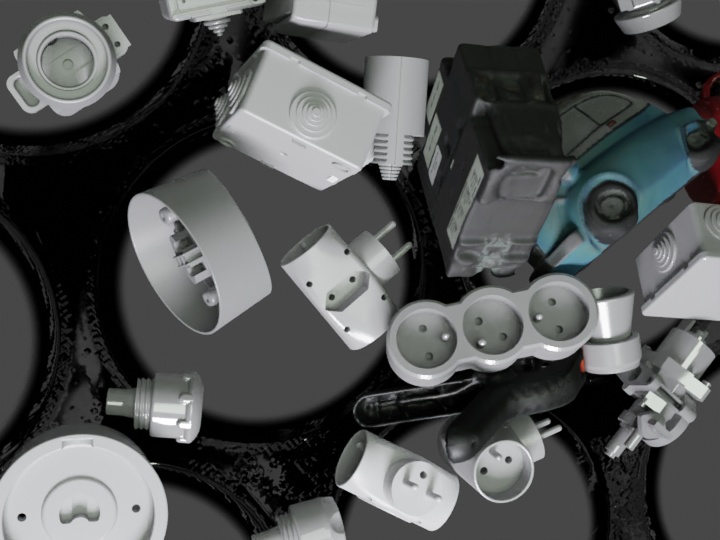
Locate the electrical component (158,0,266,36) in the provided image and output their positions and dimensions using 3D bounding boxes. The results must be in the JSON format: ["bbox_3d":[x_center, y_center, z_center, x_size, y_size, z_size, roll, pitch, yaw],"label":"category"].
[{"bbox_3d":[-0.100,-0.196,0.678,0.062,0.061,0.096,-14,108,-13],"label":"electrical component"}]

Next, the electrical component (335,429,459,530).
[{"bbox_3d":[0.032,0.147,0.738,0.077,0.079,0.044,29,79,-16],"label":"electrical component"}]

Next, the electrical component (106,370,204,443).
[{"bbox_3d":[-0.135,0.088,0.707,0.062,0.048,0.048,5,95,-8],"label":"electrical component"}]

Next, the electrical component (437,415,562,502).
[{"bbox_3d":[0.103,0.123,0.754,0.079,0.077,0.043,-22,102,-11],"label":"electrical component"}]

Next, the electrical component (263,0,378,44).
[{"bbox_3d":[-0.023,-0.181,0.677,0.061,0.096,0.061,5,96,-14],"label":"electrical component"}]

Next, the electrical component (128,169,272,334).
[{"bbox_3d":[-0.101,-0.012,0.679,0.064,0.099,0.099,-29,103,-16],"label":"electrical component"}]

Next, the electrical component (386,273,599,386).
[{"bbox_3d":[0.086,0.043,0.722,0.138,0.073,0.052,-12,76,-2],"label":"electrical component"}]

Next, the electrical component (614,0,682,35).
[{"bbox_3d":[0.197,-0.199,0.754,0.048,0.066,0.055,-15,111,22],"label":"electrical component"}]

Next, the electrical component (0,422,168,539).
[{"bbox_3d":[-0.181,0.150,0.693,0.108,0.060,0.108,-2,97,-14],"label":"electrical component"}]

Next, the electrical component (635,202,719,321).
[{"bbox_3d":[0.257,-0.005,0.771,0.100,0.099,0.048,4,60,-15],"label":"electrical component"}]

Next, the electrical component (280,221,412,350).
[{"bbox_3d":[0.000,0.000,0.731,0.079,0.043,0.077,-41,104,-7],"label":"electrical component"}]

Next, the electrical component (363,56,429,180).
[{"bbox_3d":[0.022,-0.101,0.725,0.043,0.043,0.081,2,96,-15],"label":"electrical component"}]

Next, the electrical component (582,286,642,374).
[{"bbox_3d":[0.180,0.043,0.782,0.045,0.045,0.055,-12,99,-13],"label":"electrical component"}]

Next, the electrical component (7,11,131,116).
[{"bbox_3d":[-0.180,-0.128,0.663,0.078,0.057,0.058,-36,104,-8],"label":"electrical component"}]

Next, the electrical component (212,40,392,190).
[{"bbox_3d":[-0.040,-0.094,0.683,0.100,0.100,0.048,25,77,-16],"label":"electrical component"}]

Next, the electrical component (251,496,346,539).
[{"bbox_3d":[-0.043,0.183,0.742,0.062,0.043,0.043,-13,99,-12],"label":"electrical component"}]
